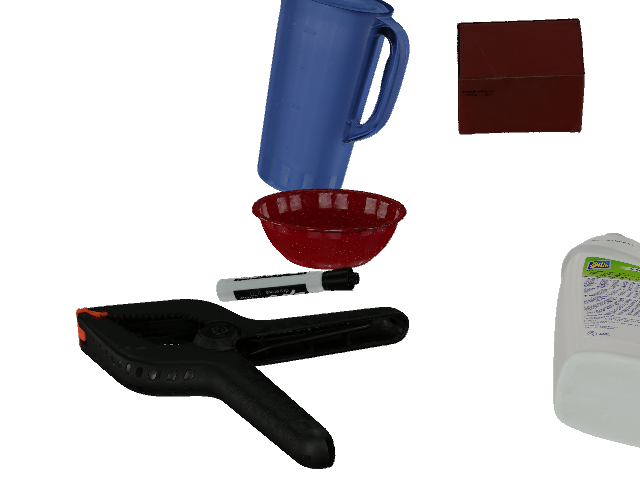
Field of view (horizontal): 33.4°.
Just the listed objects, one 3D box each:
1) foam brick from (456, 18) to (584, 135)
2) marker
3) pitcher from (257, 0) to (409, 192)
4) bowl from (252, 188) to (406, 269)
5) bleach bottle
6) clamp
[{"bbox_3d":[0.125,-0.103,0.671,0.078,0.051,0.053,0,-37,8],"label":"foam brick"},{"bbox_3d":[-0.027,0.036,0.867,0.121,0.020,0.020,-6,-2,21],"label":"marker"},{"bbox_3d":[0.006,-0.175,1.272,0.145,0.243,0.149,7,23,-13],"label":"pitcher"},{"bbox_3d":[0.009,-0.009,1.117,0.162,0.055,0.162,1,17,0],"label":"bowl"},{"bbox_3d":[0.228,0.056,0.796,0.102,0.068,0.250,12,25,10],"label":"bleach bottle"},{"bbox_3d":[-0.054,0.068,0.673,0.210,0.036,0.164,12,26,24],"label":"clamp"}]
